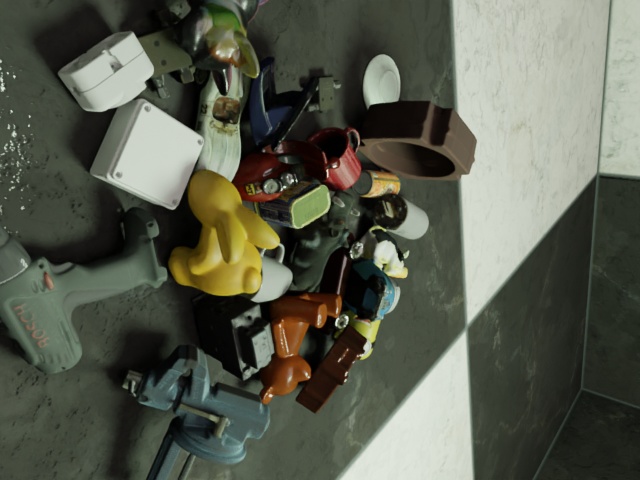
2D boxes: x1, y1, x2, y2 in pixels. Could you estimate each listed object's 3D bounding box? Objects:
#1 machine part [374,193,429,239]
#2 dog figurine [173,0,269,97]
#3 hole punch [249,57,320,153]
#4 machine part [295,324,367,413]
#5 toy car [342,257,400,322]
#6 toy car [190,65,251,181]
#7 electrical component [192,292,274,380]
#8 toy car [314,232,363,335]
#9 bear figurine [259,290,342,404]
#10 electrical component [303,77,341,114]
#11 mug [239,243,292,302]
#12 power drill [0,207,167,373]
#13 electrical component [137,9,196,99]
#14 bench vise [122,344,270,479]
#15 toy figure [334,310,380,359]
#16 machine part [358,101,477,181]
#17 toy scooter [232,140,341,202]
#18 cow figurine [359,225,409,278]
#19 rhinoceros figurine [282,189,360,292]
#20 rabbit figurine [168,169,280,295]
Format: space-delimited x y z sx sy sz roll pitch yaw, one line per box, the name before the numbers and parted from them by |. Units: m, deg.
machine part | 0.178 -0.047 1.158 0.243 0.079 0.079 15 89 -65
dog figurine | -0.108 -0.305 0.700 0.191 0.109 0.219 -12 93 -45
hole punch | -0.069 -0.207 0.813 0.092 0.142 0.115 27 117 -13
machine part | 0.025 0.247 1.029 0.179 0.056 0.179 -53 173 -9
toy car | 0.104 0.096 1.054 0.103 0.162 0.109 9 103 -29
toy car | -0.146 -0.173 0.775 0.073 0.056 0.201 2 98 -51
electrical component | -0.130 0.144 0.824 0.058 0.134 0.114 -31 122 -39
toy car | 0.030 0.080 1.032 0.053 0.089 0.202 8 93 -47
bear figurine | -0.042 0.191 0.951 0.120 0.132 0.195 -4 98 -68
electrical component | 0.005 -0.258 0.959 0.094 0.021 0.063 -25 119 -45
mug | -0.092 0.051 0.889 0.107 0.081 0.109 14 97 -60
power drill | -0.293 0.030 0.639 0.207 0.086 0.231 -34 127 -45
electrical component | -0.199 -0.247 0.704 0.078 0.045 0.102 -28 123 -9
bench vise | -0.199 0.283 0.774 0.223 0.129 0.240 23 91 -27
toy figure | 0.097 0.166 1.147 0.089 0.082 0.180 25 78 -53
machine part | 0.190 -0.193 1.057 0.200 0.202 0.087 28 75 -50
toy scooter | -0.048 -0.112 0.848 0.184 0.135 0.075 -36 128 -37
cow figurine | 0.143 0.028 1.176 0.167 0.068 0.098 26 74 -51
rhinoceros figurine | -0.002 -0.003 0.955 0.073 0.112 0.190 31 84 -47
rabbit figurine | -0.141 -0.010 0.747 0.122 0.163 0.173 -22 121 -34
